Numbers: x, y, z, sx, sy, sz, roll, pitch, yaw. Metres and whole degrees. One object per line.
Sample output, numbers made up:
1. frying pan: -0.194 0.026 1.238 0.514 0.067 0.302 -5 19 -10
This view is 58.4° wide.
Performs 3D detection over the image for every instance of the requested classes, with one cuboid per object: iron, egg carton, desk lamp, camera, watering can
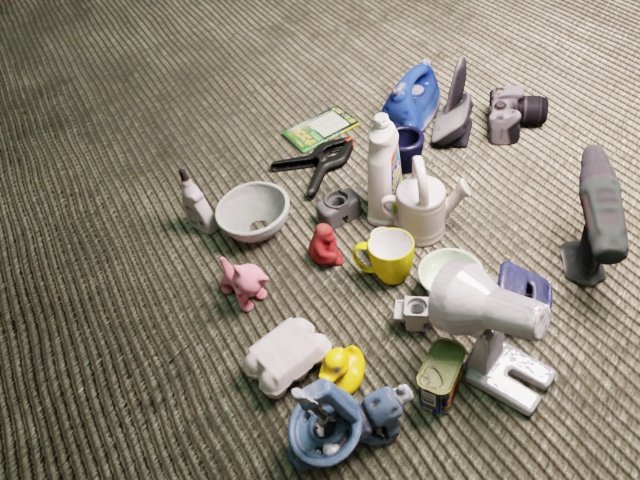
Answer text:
1. iron: 0.242 -0.382 1.456 0.118 0.142 0.259 19 54 26
2. egg carton: -0.059 0.208 1.022 0.150 0.069 0.107 -37 52 -22
3. desk lamp: 0.279 0.146 0.918 0.202 0.214 0.118 27 58 30
4. camera: 0.475 -0.310 1.375 0.136 0.101 0.143 3 49 13
5. watering can: 0.211 -0.088 1.157 0.173 0.194 0.100 -22 48 -9

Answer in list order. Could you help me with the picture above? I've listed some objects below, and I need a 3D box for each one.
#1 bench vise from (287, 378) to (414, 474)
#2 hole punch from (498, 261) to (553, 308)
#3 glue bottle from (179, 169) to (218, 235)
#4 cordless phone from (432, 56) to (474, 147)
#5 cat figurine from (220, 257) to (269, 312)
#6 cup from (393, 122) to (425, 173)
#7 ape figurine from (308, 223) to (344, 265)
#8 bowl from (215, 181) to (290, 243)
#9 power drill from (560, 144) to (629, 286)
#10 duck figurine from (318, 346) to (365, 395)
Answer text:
1. bench vise: 0.033 0.249 0.864 0.208 0.220 0.121 -35 51 -20
2. hole punch: 0.364 0.101 1.027 0.101 0.091 0.109 8 50 17
3. glue bottle: -0.277 -0.089 1.262 0.078 0.173 0.037 27 58 30
4. cordless phone: 0.317 -0.326 1.361 0.094 0.185 0.147 4 49 15
5. cat figurine: -0.153 0.075 1.127 0.127 0.118 0.067 33 61 33
6. cup: 0.194 -0.213 1.342 0.091 0.095 0.117 -17 47 -5
7. ape figurine: 0.011 0.004 1.179 0.076 0.092 0.078 7 50 17
8. bowl: -0.143 -0.049 1.268 0.167 0.075 0.167 -5 47 6
9. power drill: 0.495 -0.028 1.040 0.075 0.209 0.229 -1 48 10
10. duck figurine: 0.033 0.217 0.985 0.077 0.086 0.105 25 57 29
